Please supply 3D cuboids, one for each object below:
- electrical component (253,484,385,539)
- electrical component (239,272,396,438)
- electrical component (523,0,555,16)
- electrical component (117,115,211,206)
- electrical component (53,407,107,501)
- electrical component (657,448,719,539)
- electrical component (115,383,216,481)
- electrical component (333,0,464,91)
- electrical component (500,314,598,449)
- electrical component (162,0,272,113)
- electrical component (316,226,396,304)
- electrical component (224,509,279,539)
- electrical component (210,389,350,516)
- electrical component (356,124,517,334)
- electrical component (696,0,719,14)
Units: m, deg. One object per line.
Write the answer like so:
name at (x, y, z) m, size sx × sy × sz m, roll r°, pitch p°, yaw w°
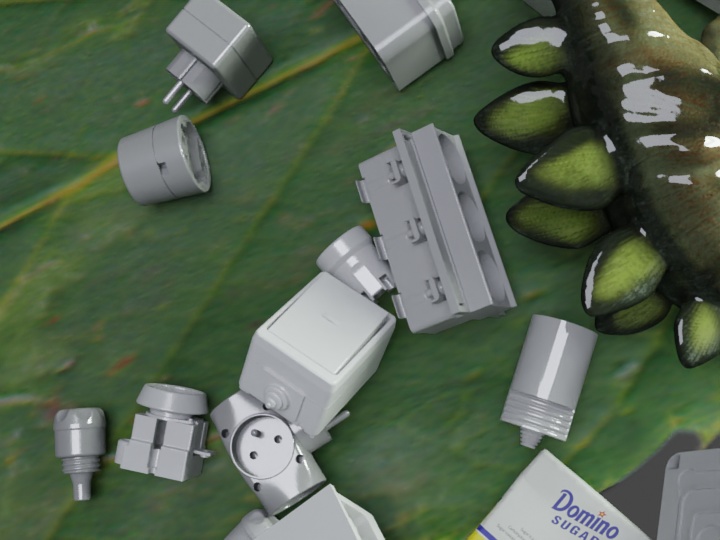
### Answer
electrical component at (-0.057, 0.232, 0.647) m, size 0.186 × 0.060 × 0.105 m, roll -37°, pitch 50°, yaw 7°
electrical component at (-0.029, 0.053, 0.677) m, size 0.062 × 0.061 × 0.096 m, roll 33°, pitch 43°, yaw 13°
electrical component at (0.139, -0.207, 0.722) m, size 0.096 × 0.061 × 0.061 m, roll 42°, pitch 89°, yaw 14°
electrical component at (-0.136, -0.074, 0.746) m, size 0.047 × 0.055 × 0.055 m, roll -16°, pitch 78°, yaw 10°
electrical component at (-0.189, 0.125, 0.728) m, size 0.035 × 0.035 × 0.061 m, roll -5°, pitch 81°, yaw 8°
electrical component at (0.218, 0.163, 0.615) m, size 0.057 × 0.078 × 0.113 m, roll 26°, pitch 64°, yaw -25°
electrical component at (-0.127, 0.106, 0.716) m, size 0.066 × 0.048 × 0.055 m, roll 10°, pitch 89°, yaw 11°
electrical component at (0.015, -0.189, 0.730) m, size 0.057 × 0.078 × 0.113 m, roll -35°, pitch 76°, yaw 5°
electrical component at (0.118, 0.073, 0.682) m, size 0.043 × 0.043 × 0.081 m, roll 17°, pitch 83°, yaw 12°
electrical component at (-0.109, -0.142, 0.747) m, size 0.047 × 0.065 × 0.076 m, roll 39°, pitch 88°, yaw 14°
electrical component at (0.000, 0.000, 0.718) m, size 0.040 × 0.040 × 0.046 m, roll -40°, pitch 82°, yaw 0°
electrical component at (-0.076, 0.186, 0.698) m, size 0.035 × 0.035 × 0.061 m, roll 44°, pitch 92°, yaw 14°
electrical component at (-0.045, 0.106, 0.703) m, size 0.079 × 0.044 × 0.077 m, roll -33°, pitch 77°, yaw -2°
electrical component at (0.047, -0.024, 0.698) m, size 0.063 × 0.079 × 0.121 m, roll -23°, pitch 76°, yaw 25°
electrical component at (0.204, -0.237, 0.688) m, size 0.150 × 0.089 × 0.061 m, roll 41°, pitch 88°, yaw 26°
